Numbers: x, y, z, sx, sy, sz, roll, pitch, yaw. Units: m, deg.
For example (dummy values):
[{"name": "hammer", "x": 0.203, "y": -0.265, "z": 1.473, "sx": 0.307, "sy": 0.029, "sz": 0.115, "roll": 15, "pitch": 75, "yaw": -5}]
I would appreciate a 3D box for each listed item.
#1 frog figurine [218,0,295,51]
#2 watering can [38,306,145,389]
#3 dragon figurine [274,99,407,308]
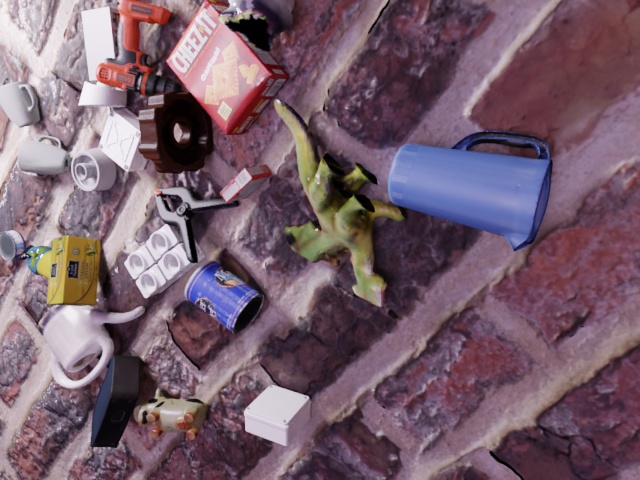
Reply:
[{"name": "frog figurine", "x": -0.111, "y": -0.453, "z": 0.946, "sx": 0.121, "sy": 0.137, "sz": 0.162, "roll": 151, "pitch": 130, "yaw": -63}, {"name": "watering can", "x": -0.618, "y": 0.236, "z": 1.372, "sx": 0.226, "sy": 0.104, "sz": 0.345, "roll": 46, "pitch": 102, "yaw": 15}, {"name": "dragon figurine", "x": 0.003, "y": -0.049, "z": 0.983, "sx": 0.413, "sy": 0.123, "sz": 0.238, "roll": 49, "pitch": 126, "yaw": 11}]
